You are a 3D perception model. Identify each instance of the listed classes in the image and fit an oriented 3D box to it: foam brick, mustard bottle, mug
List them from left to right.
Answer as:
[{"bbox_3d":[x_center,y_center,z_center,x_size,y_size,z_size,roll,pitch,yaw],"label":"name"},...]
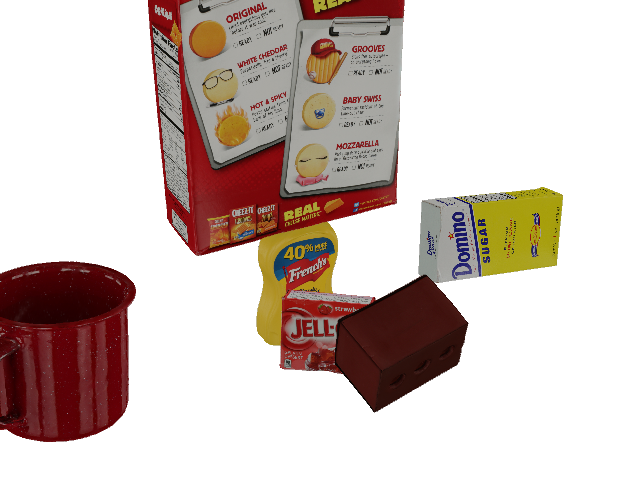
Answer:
[{"bbox_3d":[-0.163,0.072,0.636,0.093,0.081,0.117,12,24,21],"label":"mug"},{"bbox_3d":[-0.026,0.025,1.244,0.096,0.192,0.058,-10,28,-24],"label":"mustard bottle"},{"bbox_3d":[0.055,0.071,0.741,0.078,0.053,0.051,-26,54,-24],"label":"foam brick"}]

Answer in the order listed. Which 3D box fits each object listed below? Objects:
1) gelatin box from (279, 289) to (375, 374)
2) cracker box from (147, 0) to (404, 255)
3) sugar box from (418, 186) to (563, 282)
[{"bbox_3d":[0.006,0.089,1.022,0.089,0.073,0.030,5,15,9],"label":"gelatin box"},{"bbox_3d":[-0.029,-0.113,0.728,0.164,0.214,0.072,-15,32,-24],"label":"cracker box"},{"bbox_3d":[0.201,-0.007,1.257,0.175,0.093,0.048,-8,18,-28],"label":"sugar box"}]
